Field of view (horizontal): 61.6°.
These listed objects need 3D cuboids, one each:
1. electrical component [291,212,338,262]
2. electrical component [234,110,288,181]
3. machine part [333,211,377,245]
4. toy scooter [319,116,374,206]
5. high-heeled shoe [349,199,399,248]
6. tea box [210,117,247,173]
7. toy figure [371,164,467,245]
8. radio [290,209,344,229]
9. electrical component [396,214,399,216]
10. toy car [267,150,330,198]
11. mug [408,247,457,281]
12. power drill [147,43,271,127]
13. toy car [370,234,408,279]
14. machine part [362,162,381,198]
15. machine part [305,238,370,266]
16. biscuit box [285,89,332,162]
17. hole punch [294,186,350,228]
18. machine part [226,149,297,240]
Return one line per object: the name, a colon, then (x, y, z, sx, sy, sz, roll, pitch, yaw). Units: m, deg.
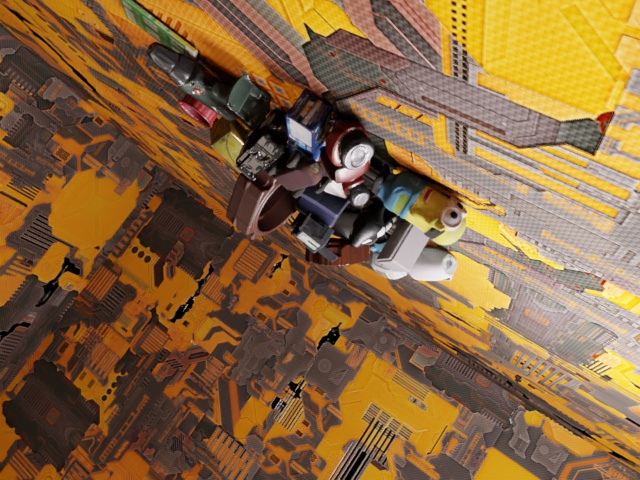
electrical component: (-0.003, -0.004, 1.247, 0.119, 0.048, 0.075, 35, 152, -7)
electrical component: (-0.107, -0.201, 1.100, 0.058, 0.115, 0.134, 37, 128, -23)
machine part: (0.088, -0.035, 1.446, 0.079, 0.079, 0.243, 39, 170, -27)
toy scooter: (0.041, -0.156, 0.961, 0.183, 0.075, 0.135, 81, 164, -55)
high-heeled shoe: (0.108, -0.024, 1.206, 0.086, 0.145, 0.248, 35, 170, 7)
tea box: (-0.201, -0.232, 1.381, 0.169, 0.068, 0.098, 40, -157, -41)
toy figure: (0.178, -0.063, 0.956, 0.180, 0.082, 0.089, 31, 167, 12)
radio: (0.000, -0.074, 1.387, 0.073, 0.131, 0.229, 36, 171, -9)
electrical component: (0.166, -0.079, 1.049, 0.078, 0.045, 0.102, 63, 168, 2)
toy car: (-0.045, -0.133, 1.093, 0.089, 0.053, 0.202, 38, 169, -16)
mug: (0.277, 0.066, 1.282, 0.109, 0.081, 0.107, 44, 159, -23)
power drill: (-0.212, -0.302, 1.071, 0.208, 0.086, 0.231, 20, 173, 37)
toy car: (0.193, 0.054, 1.455, 0.162, 0.103, 0.109, 31, 172, 35)
machine part: (0.100, -0.122, 1.070, 0.084, 0.039, 0.138, 28, 169, 9)
machine part: (0.047, 0.029, 1.466, 0.179, 0.056, 0.179, -1, -172, 0)
biscuit box: (-0.020, -0.202, 1.006, 0.059, 0.063, 0.202, 34, 172, 5)
hole punch: (0.013, -0.104, 1.233, 0.142, 0.116, 0.092, 31, 164, 4)
machine part: (-0.119, -0.109, 1.303, 0.087, 0.200, 0.201, 40, -142, 19)
